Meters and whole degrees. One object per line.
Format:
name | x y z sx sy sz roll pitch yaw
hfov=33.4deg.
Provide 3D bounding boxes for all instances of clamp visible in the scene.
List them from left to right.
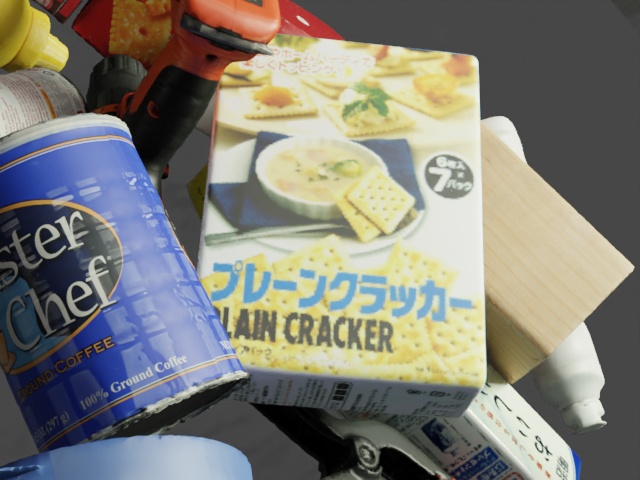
clamp | 0.014 0.141 0.624 0.171 0.039 0.120 27 41 -23

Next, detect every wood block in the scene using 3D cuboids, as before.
wood block | 0.096 -0.012 0.726 0.206 0.090 0.091 45 -17 10

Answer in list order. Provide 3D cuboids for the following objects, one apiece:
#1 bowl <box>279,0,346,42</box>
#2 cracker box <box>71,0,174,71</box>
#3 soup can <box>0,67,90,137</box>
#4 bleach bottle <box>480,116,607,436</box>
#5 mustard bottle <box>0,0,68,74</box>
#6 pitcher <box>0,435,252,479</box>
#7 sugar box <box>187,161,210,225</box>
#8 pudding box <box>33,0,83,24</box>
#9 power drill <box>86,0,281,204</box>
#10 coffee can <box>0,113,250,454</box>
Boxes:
bowl | -0.026 -0.159 0.884 0.162 0.055 0.162 30 20 -12
cracker box | -0.071 -0.230 0.777 0.072 0.214 0.164 42 28 -18
soup can | -0.177 -0.055 0.564 0.068 0.069 0.102 52 27 6
bleach bottle | 0.168 0.032 0.854 0.102 0.068 0.251 47 24 -65
mustard bottle | -0.223 -0.140 0.586 0.191 0.096 0.058 25 78 -39
pitcher | -0.064 0.193 0.347 0.149 0.145 0.243 5 52 -33
sugar box | -0.005 0.001 0.763 0.175 0.048 0.093 13 41 -46
pudding box | -0.160 -0.216 0.768 0.039 0.090 0.113 40 28 -19
power drill | -0.090 -0.095 0.614 0.057 0.188 0.184 13 42 -25
coffee can | -0.109 0.026 0.505 0.102 0.103 0.140 -10 69 -58
